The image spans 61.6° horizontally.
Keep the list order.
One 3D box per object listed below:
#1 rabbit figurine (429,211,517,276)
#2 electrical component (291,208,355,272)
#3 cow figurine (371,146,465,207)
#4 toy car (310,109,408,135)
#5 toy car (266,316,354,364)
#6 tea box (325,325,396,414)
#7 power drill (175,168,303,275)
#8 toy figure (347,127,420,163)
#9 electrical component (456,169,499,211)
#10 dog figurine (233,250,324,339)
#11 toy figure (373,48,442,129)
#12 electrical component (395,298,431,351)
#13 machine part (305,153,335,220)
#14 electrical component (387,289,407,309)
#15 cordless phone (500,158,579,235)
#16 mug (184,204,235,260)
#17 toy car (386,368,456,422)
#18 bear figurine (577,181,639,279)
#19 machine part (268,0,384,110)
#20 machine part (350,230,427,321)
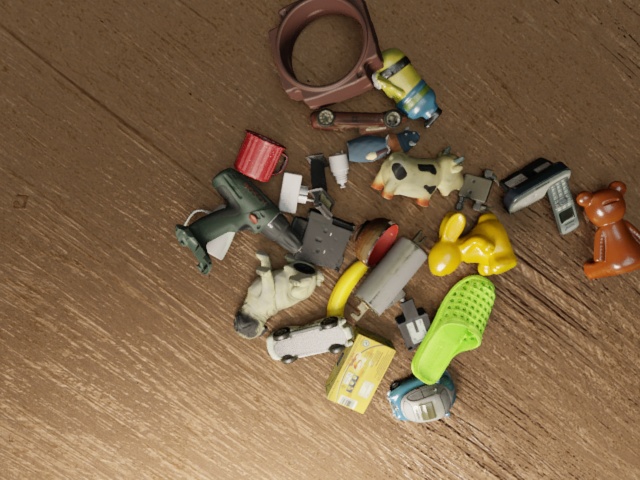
[{"bbox_3d":[0.314,0.016,1.160,0.173,0.122,0.162,-19,95,3],"label":"rabbit figurine"},{"bbox_3d":[-0.002,-0.004,1.173,0.134,0.058,0.114,18,96,-6],"label":"electrical component"},{"bbox_3d":[0.220,-0.140,1.136,0.195,0.086,0.127,8,118,-25],"label":"cow figurine"},{"bbox_3d":[0.080,-0.247,1.120,0.202,0.089,0.053,1,98,-4],"label":"toy car"},{"bbox_3d":[-0.023,0.220,1.196,0.202,0.056,0.073,-15,101,14],"label":"toy car"},{"bbox_3d":[0.090,0.292,1.221,0.098,0.068,0.169,27,96,-8],"label":"tea box"},{"bbox_3d":[-0.169,-0.019,1.084,0.207,0.086,0.232,-38,92,-22],"label":"power drill"},{"bbox_3d":[0.135,-0.201,1.144,0.155,0.057,0.064,-8,77,2],"label":"toy figure"},{"bbox_3d":[0.349,-0.108,1.180,0.078,0.045,0.102,13,97,24],"label":"electrical component"},{"bbox_3d":[-0.093,0.136,1.183,0.172,0.121,0.190,14,113,-2],"label":"dog figurine"},{"bbox_3d":[0.182,-0.316,1.118,0.180,0.082,0.089,41,89,-5],"label":"toy figure"},{"bbox_3d":[0.209,0.185,1.217,0.075,0.048,0.119,-25,101,1],"label":"electrical component"},{"bbox_3d":[0.001,-0.115,1.132,0.039,0.084,0.139,-18,64,24],"label":"machine part"},{"bbox_3d":[0.159,0.125,1.219,0.063,0.021,0.094,-40,100,4],"label":"electrical component"},{"bbox_3d":[0.488,-0.073,1.180,0.147,0.089,0.184,-31,117,3],"label":"cordless phone"},{"bbox_3d":[-0.228,-0.028,1.152,0.109,0.081,0.107,34,83,-1],"label":"mug"},{"bbox_3d":[0.239,0.362,1.224,0.162,0.103,0.109,-17,99,-2],"label":"toy car"},{"bbox_3d":[0.632,-0.021,1.186,0.120,0.132,0.196,-21,82,-1],"label":"bear figurine"},{"bbox_3d":[0.012,-0.376,1.060,0.202,0.087,0.201,-17,86,16],"label":"machine part"},{"bbox_3d":[0.153,0.078,1.166,0.079,0.079,0.243,41,81,-8],"label":"machine part"}]
